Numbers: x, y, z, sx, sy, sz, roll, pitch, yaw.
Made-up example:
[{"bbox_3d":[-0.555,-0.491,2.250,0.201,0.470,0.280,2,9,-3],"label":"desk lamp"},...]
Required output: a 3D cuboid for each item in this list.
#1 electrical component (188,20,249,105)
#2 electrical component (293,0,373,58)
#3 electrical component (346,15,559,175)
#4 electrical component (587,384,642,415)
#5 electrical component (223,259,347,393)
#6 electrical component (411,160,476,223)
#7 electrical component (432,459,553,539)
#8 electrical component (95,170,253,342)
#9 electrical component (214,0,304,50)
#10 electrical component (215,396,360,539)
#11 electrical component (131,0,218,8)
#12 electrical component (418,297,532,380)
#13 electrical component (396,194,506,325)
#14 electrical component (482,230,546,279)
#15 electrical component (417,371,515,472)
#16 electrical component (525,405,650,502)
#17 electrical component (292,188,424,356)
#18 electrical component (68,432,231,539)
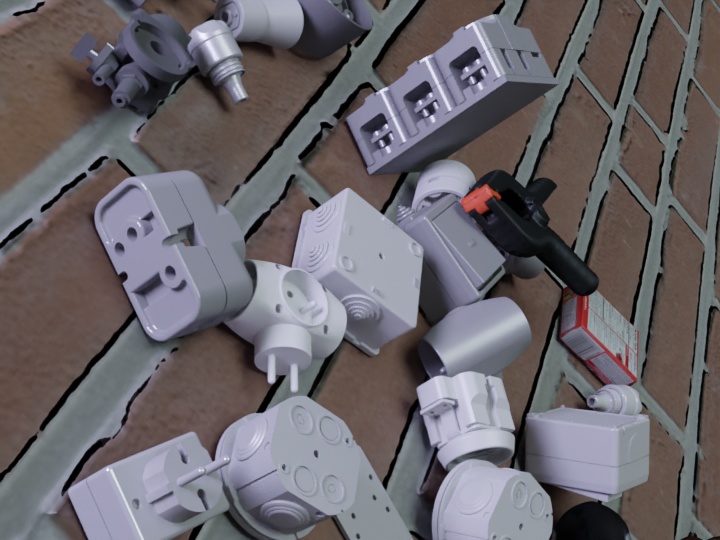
[{"bbox_3d":[-0.101,-0.151,0.793,0.035,0.035,0.061,-25,86,-54],"label":"electrical component"},{"bbox_3d":[-0.036,-0.230,0.906,0.099,0.064,0.099,30,44,-33],"label":"electrical component"},{"bbox_3d":[0.073,-0.143,0.895,0.089,0.150,0.061,-10,73,-53],"label":"electrical component"},{"bbox_3d":[0.229,0.121,0.980,0.061,0.035,0.035,10,56,-43],"label":"electrical component"},{"bbox_3d":[-0.050,0.042,0.699,0.077,0.044,0.079,27,45,-36],"label":"electrical component"},{"bbox_3d":[0.073,-0.061,0.917,0.055,0.055,0.047,40,35,-23],"label":"electrical component"},{"bbox_3d":[0.091,0.173,0.744,0.080,0.051,0.080,0,89,-45],"label":"electrical component"},{"bbox_3d":[-0.110,-0.011,0.659,0.059,0.054,0.095,-17,77,-54],"label":"electrical component"},{"bbox_3d":[-0.082,-0.197,0.846,0.065,0.044,0.044,-11,72,-48],"label":"electrical component"},{"bbox_3d":[-0.042,0.119,0.644,0.080,0.051,0.080,30,44,-33],"label":"electrical component"},{"bbox_3d":[-0.129,-0.232,0.805,0.073,0.052,0.138,46,37,-16],"label":"electrical component"},{"bbox_3d":[0.090,0.070,0.833,0.077,0.044,0.079,-26,128,-19],"label":"electrical component"},{"bbox_3d":[0.065,-0.016,0.866,0.096,0.061,0.062,56,35,-3],"label":"electrical component"},{"bbox_3d":[0.136,-0.017,0.966,0.055,0.045,0.045,11,56,-45],"label":"electrical component"},{"bbox_3d":[0.081,0.114,0.790,0.078,0.058,0.057,17,49,-42],"label":"electrical component"},{"bbox_3d":[0.176,0.145,0.861,0.062,0.096,0.061,-3,94,-51],"label":"electrical component"},{"bbox_3d":[0.000,0.000,0.787,0.100,0.048,0.099,37,40,-27],"label":"electrical component"},{"bbox_3d":[-0.098,0.113,0.559,0.066,0.077,0.047,-16,77,-54],"label":"electrical component"}]
